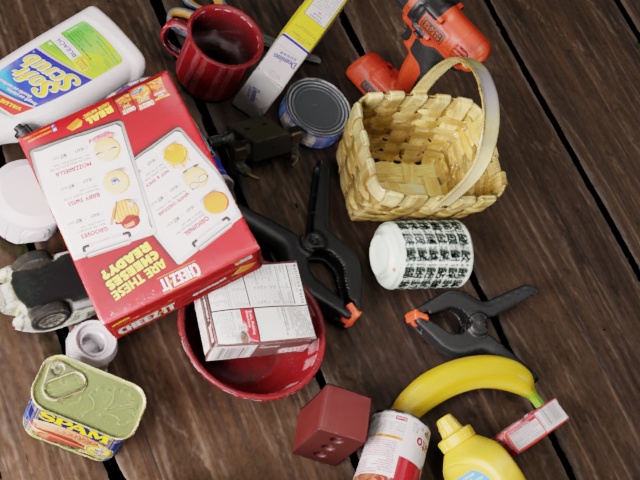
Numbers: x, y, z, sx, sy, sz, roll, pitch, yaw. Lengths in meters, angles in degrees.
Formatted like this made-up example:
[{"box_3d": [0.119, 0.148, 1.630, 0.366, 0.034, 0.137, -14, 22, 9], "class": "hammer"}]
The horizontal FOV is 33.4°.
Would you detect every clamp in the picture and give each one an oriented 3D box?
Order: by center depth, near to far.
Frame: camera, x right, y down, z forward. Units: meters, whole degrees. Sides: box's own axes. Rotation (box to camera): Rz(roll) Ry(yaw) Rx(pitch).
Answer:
[{"box_3d": [-0.008, 0.001, 1.215, 0.164, 0.036, 0.210, -28, 72, -33], "class": "clamp"}, {"box_3d": [0.184, 0.110, 1.238, 0.171, 0.039, 0.120, 0, 68, -17], "class": "clamp"}]

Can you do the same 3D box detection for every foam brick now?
[{"box_3d": [0.012, 0.190, 1.091, 0.053, 0.078, 0.051, 20, 55, -13], "class": "foam brick"}]

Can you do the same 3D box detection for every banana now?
[{"box_3d": [0.161, 0.165, 1.185, 0.197, 0.037, 0.069, -5, 70, -18], "class": "banana"}]

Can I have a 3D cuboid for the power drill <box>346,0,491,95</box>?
[{"box_3d": [0.103, -0.244, 1.312, 0.057, 0.188, 0.184, -37, 82, -34], "class": "power drill"}]

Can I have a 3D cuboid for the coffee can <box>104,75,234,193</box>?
[{"box_3d": [-0.171, -0.092, 1.155, 0.102, 0.103, 0.140, -23, 73, -32], "class": "coffee can"}]

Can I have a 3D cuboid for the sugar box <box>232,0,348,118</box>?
[{"box_3d": [-0.034, -0.232, 1.291, 0.048, 0.093, 0.176, 39, 59, -6], "class": "sugar box"}]

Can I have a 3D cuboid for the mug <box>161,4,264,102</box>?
[{"box_3d": [-0.133, -0.222, 1.259, 0.117, 0.082, 0.093, 22, 56, -11], "class": "mug"}]

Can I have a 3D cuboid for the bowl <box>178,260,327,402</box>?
[{"box_3d": [-0.077, 0.100, 1.116, 0.162, 0.055, 0.162, 11, 59, -18], "class": "bowl"}]

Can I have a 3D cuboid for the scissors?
[{"box_3d": [-0.096, -0.276, 1.348, 0.201, 0.016, 0.096, 5, 60, -22], "class": "scissors"}]

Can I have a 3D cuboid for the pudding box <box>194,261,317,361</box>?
[{"box_3d": [-0.068, 0.070, 1.079, 0.113, 0.039, 0.090, -2, 62, -27], "class": "pudding box"}]

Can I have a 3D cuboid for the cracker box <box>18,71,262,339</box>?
[{"box_3d": [-0.175, -0.036, 1.043, 0.164, 0.072, 0.214, -26, 73, -7], "class": "cracker box"}]

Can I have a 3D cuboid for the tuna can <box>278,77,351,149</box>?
[{"box_3d": [-0.007, -0.154, 1.306, 0.086, 0.034, 0.086, 11, 59, -18], "class": "tuna can"}]

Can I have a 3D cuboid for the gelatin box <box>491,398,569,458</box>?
[{"box_3d": [0.219, 0.214, 1.172, 0.089, 0.073, 0.030, -25, 75, -32], "class": "gelatin box"}]

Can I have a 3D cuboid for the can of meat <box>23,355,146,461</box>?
[{"box_3d": [-0.223, 0.160, 0.999, 0.102, 0.084, 0.057, 24, 56, -10], "class": "can of meat"}]

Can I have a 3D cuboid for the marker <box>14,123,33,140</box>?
[{"box_3d": [-0.276, -0.076, 1.125, 0.121, 0.020, 0.020, 48, 51, -21], "class": "marker"}]

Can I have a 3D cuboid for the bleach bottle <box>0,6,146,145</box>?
[{"box_3d": [-0.312, -0.154, 1.155, 0.102, 0.068, 0.250, 47, 58, 0], "class": "bleach bottle"}]

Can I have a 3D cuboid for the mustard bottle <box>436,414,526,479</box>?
[{"box_3d": [0.181, 0.267, 1.110, 0.058, 0.096, 0.192, -25, 74, -31], "class": "mustard bottle"}]

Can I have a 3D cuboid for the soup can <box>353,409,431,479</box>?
[{"box_3d": [0.071, 0.234, 1.098, 0.068, 0.069, 0.102, 26, 55, -9], "class": "soup can"}]
